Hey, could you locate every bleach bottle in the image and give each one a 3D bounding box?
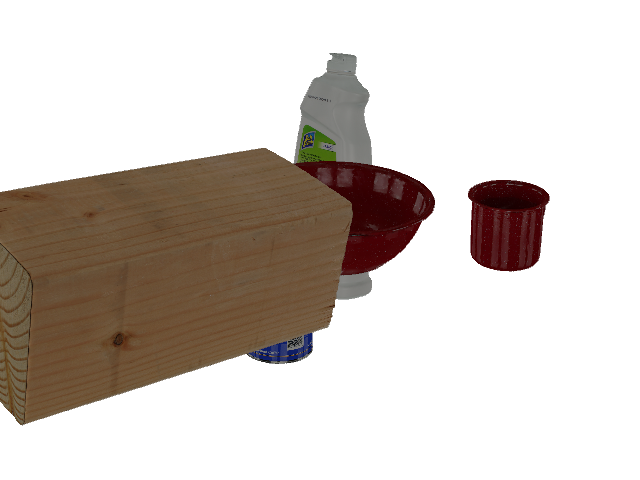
[{"bbox_3d":[0.017,-0.071,1.136,0.103,0.251,0.067,17,17,37],"label":"bleach bottle"}]

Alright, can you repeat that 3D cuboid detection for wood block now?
[{"bbox_3d":[-0.091,0.017,0.603,0.205,0.091,0.090,-14,36,-40],"label":"wood block"}]

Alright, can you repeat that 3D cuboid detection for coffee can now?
[{"bbox_3d":[-0.059,0.090,1.522,0.103,0.140,0.103,2,22,-1],"label":"coffee can"}]

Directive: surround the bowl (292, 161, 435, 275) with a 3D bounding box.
[{"bbox_3d":[0.014,-0.014,0.899,0.162,0.055,0.162,2,24,-1],"label":"bowl"}]

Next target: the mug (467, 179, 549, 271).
[{"bbox_3d":[0.225,-0.020,1.252,0.093,0.081,0.117,21,33,38],"label":"mug"}]
